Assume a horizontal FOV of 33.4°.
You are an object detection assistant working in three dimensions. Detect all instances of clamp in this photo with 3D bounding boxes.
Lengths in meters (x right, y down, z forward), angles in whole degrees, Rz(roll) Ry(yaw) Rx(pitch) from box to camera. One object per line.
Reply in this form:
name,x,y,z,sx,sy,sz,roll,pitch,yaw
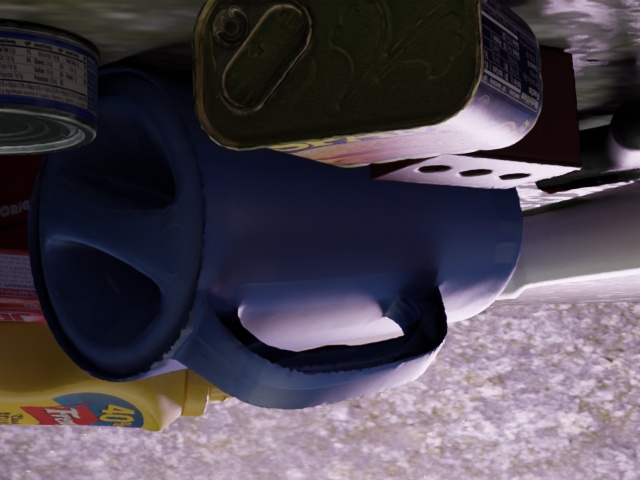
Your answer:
clamp,0.168,-0.049,0.561,0.164,0.036,0.210,-3,177,-28

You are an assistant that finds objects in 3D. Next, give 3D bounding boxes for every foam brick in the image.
foam brick,0.064,-0.053,0.452,0.078,0.051,0.053,2,172,-31

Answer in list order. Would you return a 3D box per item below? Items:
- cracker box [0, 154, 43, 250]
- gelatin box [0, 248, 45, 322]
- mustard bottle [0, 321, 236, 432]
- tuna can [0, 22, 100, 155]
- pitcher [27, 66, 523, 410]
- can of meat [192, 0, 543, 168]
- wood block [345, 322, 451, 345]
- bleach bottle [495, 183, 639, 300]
cracker box,-0.139,-0.010,0.678,0.164,0.072,0.213,-5,172,22
gelatin box,-0.188,0.026,0.574,0.089,0.030,0.073,5,164,-9
mustard bottle,-0.137,0.074,0.580,0.191,0.058,0.096,3,158,-14
tuna can,-0.131,-0.058,0.425,0.086,0.034,0.086,-2,173,0
pitcher,-0.003,0.001,0.523,0.242,0.149,0.145,0,173,-44
can of meat,0.020,-0.059,0.374,0.102,0.057,0.083,-5,176,26
wood block,0.025,0.044,0.929,0.205,0.091,0.090,0,-143,-43
bleach bottle,0.171,-0.002,0.673,0.250,0.068,0.102,-11,179,-3
